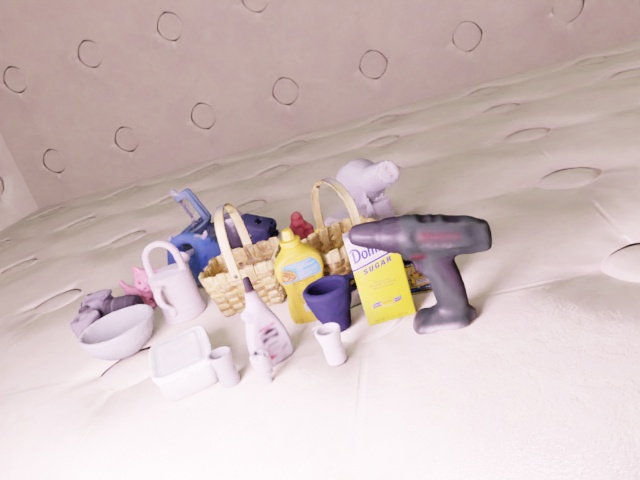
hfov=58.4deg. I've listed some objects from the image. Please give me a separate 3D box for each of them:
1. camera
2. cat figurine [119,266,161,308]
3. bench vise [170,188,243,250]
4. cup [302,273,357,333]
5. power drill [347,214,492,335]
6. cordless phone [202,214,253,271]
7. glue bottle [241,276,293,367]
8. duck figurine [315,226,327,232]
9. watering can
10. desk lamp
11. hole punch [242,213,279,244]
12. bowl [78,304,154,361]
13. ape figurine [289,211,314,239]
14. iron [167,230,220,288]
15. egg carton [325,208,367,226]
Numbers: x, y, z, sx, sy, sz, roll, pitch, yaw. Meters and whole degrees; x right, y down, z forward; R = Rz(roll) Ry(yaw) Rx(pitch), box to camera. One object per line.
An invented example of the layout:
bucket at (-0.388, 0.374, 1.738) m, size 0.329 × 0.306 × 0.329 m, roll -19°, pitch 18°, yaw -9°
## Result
camera at (-0.507, 0.174, 1.382) m, size 0.136 × 0.101 × 0.143 m, roll -14°, pitch 20°, yaw 12°
cat figurine at (-0.459, 0.116, 1.469) m, size 0.127 × 0.118 × 0.067 m, roll -10°, pitch 21°, yaw 20°
bench vise at (-0.346, -0.070, 1.715) m, size 0.208 × 0.220 × 0.121 m, roll -24°, pitch 21°, yaw -17°
cup at (0.034, 0.119, 1.071) m, size 0.118 × 0.095 × 0.091 m, roll -26°, pitch 21°, yaw -20°
power drill at (0.179, 0.050, 0.962) m, size 0.229 × 0.209 × 0.075 m, roll -13°, pitch 21°, yaw 14°
cordless phone at (-0.224, 0.030, 1.395) m, size 0.147 × 0.185 × 0.094 m, roll -19°, pitch 20°, yaw -1°
glue bottle at (-0.105, 0.142, 1.014) m, size 0.078 × 0.173 × 0.037 m, roll -31°, pitch 24°, yaw -32°
duck figurine at (0.013, 0.005, 1.405) m, size 0.078 × 0.086 × 0.104 m, roll -26°, pitch 21°, yaw -21°
watering can at (-0.347, 0.088, 1.336) m, size 0.101 × 0.194 × 0.172 m, roll -21°, pitch 20°, yaw -7°
desk lamp at (0.143, -0.090, 1.357) m, size 0.118 × 0.214 × 0.202 m, roll -27°, pitch 22°, yaw -23°
hole punch at (-0.180, -0.037, 1.675) m, size 0.101 × 0.091 × 0.108 m, roll -14°, pitch 20°, yaw 12°
bowl at (-0.433, 0.213, 1.253) m, size 0.167 × 0.075 × 0.167 m, roll -16°, pitch 20°, yaw 6°
ape figurine at (-0.057, -0.033, 1.559) m, size 0.077 × 0.092 × 0.076 m, roll -15°, pitch 20°, yaw 8°
iron at (-0.354, 0.039, 1.548) m, size 0.257 × 0.142 × 0.119 m, roll -1°, pitch 26°, yaw 40°
egg carton at (0.086, -0.044, 1.498) m, size 0.150 × 0.069 × 0.107 m, roll -27°, pitch 22°, yaw -23°
